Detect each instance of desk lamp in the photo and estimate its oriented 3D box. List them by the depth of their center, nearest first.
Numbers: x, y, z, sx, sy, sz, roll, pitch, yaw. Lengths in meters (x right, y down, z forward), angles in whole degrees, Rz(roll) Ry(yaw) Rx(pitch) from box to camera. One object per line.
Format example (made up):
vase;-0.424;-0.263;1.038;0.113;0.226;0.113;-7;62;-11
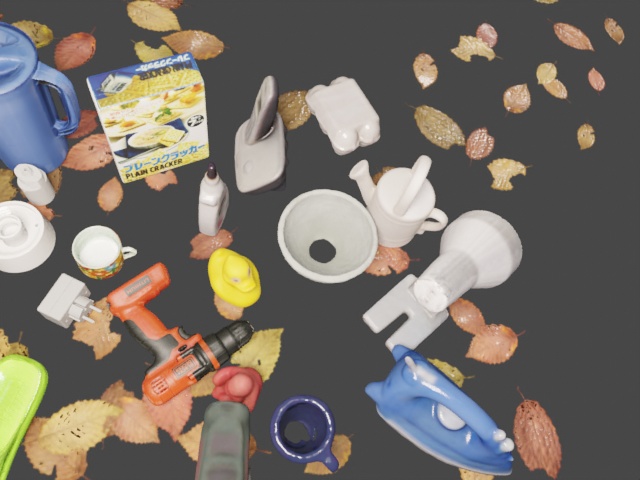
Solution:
desk lamp;0.190;0.070;0.887;0.203;0.213;0.118;-39;77;-22

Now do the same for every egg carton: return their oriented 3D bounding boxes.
egg carton;0.045;-0.235;1.076;0.107;0.069;0.150;-25;73;-18

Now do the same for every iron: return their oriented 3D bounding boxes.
iron;0.202;0.259;0.846;0.258;0.141;0.119;36;66;7

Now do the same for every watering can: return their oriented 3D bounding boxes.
watering can;0.131;-0.071;0.950;0.173;0.194;0.101;8;65;-5

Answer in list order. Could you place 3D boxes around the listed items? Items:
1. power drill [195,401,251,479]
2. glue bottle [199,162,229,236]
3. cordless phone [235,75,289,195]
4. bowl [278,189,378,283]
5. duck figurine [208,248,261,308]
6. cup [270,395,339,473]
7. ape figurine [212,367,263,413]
power drill;-0.124;0.329;0.724;0.075;0.208;0.229;3;66;-7
glue bottle;-0.171;-0.073;0.913;0.037;0.173;0.078;14;65;-3
cordless phone;-0.095;-0.173;0.962;0.094;0.185;0.147;-3;67;-10
bowl;0.009;0.003;0.963;0.167;0.074;0.167;4;66;-8
duck figurine;-0.136;0.051;0.912;0.078;0.086;0.104;-34;75;-21
cup;-0.020;0.285;0.823;0.092;0.095;0.117;-39;77;-22
ape figurine;-0.118;0.216;0.839;0.076;0.092;0.077;-21;71;-17
